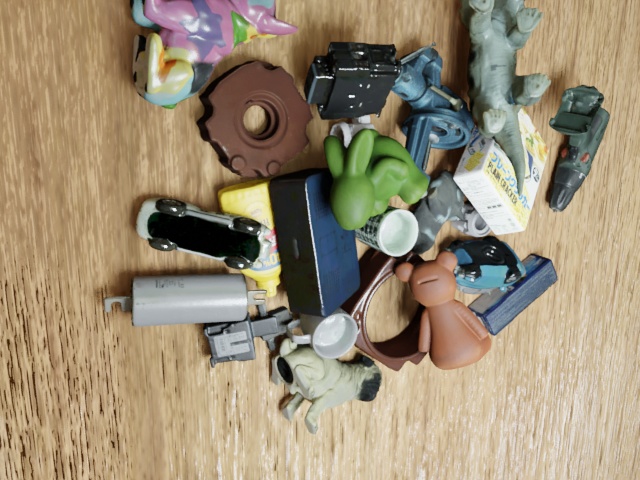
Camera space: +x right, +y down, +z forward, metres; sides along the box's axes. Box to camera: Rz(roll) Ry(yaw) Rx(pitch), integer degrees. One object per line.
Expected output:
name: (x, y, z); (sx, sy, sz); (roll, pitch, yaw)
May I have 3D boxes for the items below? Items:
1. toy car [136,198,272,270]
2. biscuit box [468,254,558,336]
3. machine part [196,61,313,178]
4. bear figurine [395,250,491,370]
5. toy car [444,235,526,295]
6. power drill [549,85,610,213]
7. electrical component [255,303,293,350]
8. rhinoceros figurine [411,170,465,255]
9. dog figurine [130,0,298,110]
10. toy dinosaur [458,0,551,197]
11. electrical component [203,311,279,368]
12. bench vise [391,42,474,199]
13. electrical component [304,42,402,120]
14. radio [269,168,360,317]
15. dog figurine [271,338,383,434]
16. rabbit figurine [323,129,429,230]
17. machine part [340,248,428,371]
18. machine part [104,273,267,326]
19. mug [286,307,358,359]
toy car: (-0.171, -0.010, 0.803); (0.202, 0.056, 0.073); (14, 103, -5)
biscuit box: (0.410, 0.112, 1.136); (0.203, 0.059, 0.062); (-35, 113, -14)
machine part: (-0.097, -0.185, 0.829); (0.179, 0.056, 0.179); (-5, 103, -25)
bear figurine: (0.212, 0.121, 0.933); (0.120, 0.132, 0.196); (-22, 80, 16)
toy car: (0.310, 0.061, 1.053); (0.162, 0.109, 0.102); (-4, 136, -23)
power drill: (0.510, -0.188, 1.070); (0.207, 0.086, 0.232); (39, 77, -50)
electrical component: (-0.078, 0.144, 0.933); (0.063, 0.021, 0.093); (-21, 109, -20)
rhinoceros figurine: (0.221, -0.059, 0.999); (0.112, 0.073, 0.190); (39, 84, -26)
dog figurine: (-0.146, -0.280, 0.757); (0.219, 0.109, 0.191); (-5, 103, -27)
toy dinosaur: (0.299, -0.275, 0.903); (0.131, 0.192, 0.404); (2, 94, 10)
electrical component: (-0.127, 0.159, 0.884); (0.119, 0.048, 0.074); (-7, 107, -6)
bench vise: (0.175, -0.193, 0.910); (0.223, 0.129, 0.240); (28, 71, -46)
electrical component: (0.045, -0.241, 0.824); (0.134, 0.114, 0.058); (-6, 61, -16)
radio: (-0.002, -0.003, 0.879); (0.131, 0.073, 0.229); (-30, 118, -52)
dog figurine: (0.021, 0.230, 0.968); (0.190, 0.121, 0.172); (-22, 116, -34)
rabbit figurine: (0.073, -0.091, 0.809); (0.170, 0.121, 0.158); (-48, 123, -45)
machine part: (0.139, 0.125, 0.996); (0.201, 0.087, 0.201); (38, 83, -27)
machine part: (-0.200, 0.090, 0.823); (0.243, 0.079, 0.079); (0, 102, -19)
mug: (-0.006, 0.148, 0.919); (0.109, 0.107, 0.080); (-14, 110, -19)
